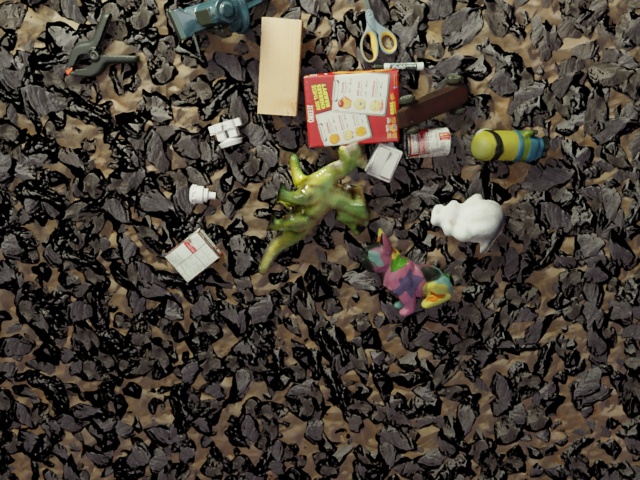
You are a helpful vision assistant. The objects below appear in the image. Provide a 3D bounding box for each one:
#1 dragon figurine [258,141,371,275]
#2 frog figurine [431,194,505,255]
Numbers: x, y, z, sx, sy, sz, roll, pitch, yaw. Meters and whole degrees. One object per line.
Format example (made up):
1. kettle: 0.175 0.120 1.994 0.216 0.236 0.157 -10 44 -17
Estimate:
1. dragon figurine: 0.004 -0.063 1.245 0.242 0.125 0.402 13 120 -7
2. frog figurine: 0.357 -0.056 1.244 0.159 0.121 0.139 31 69 2
